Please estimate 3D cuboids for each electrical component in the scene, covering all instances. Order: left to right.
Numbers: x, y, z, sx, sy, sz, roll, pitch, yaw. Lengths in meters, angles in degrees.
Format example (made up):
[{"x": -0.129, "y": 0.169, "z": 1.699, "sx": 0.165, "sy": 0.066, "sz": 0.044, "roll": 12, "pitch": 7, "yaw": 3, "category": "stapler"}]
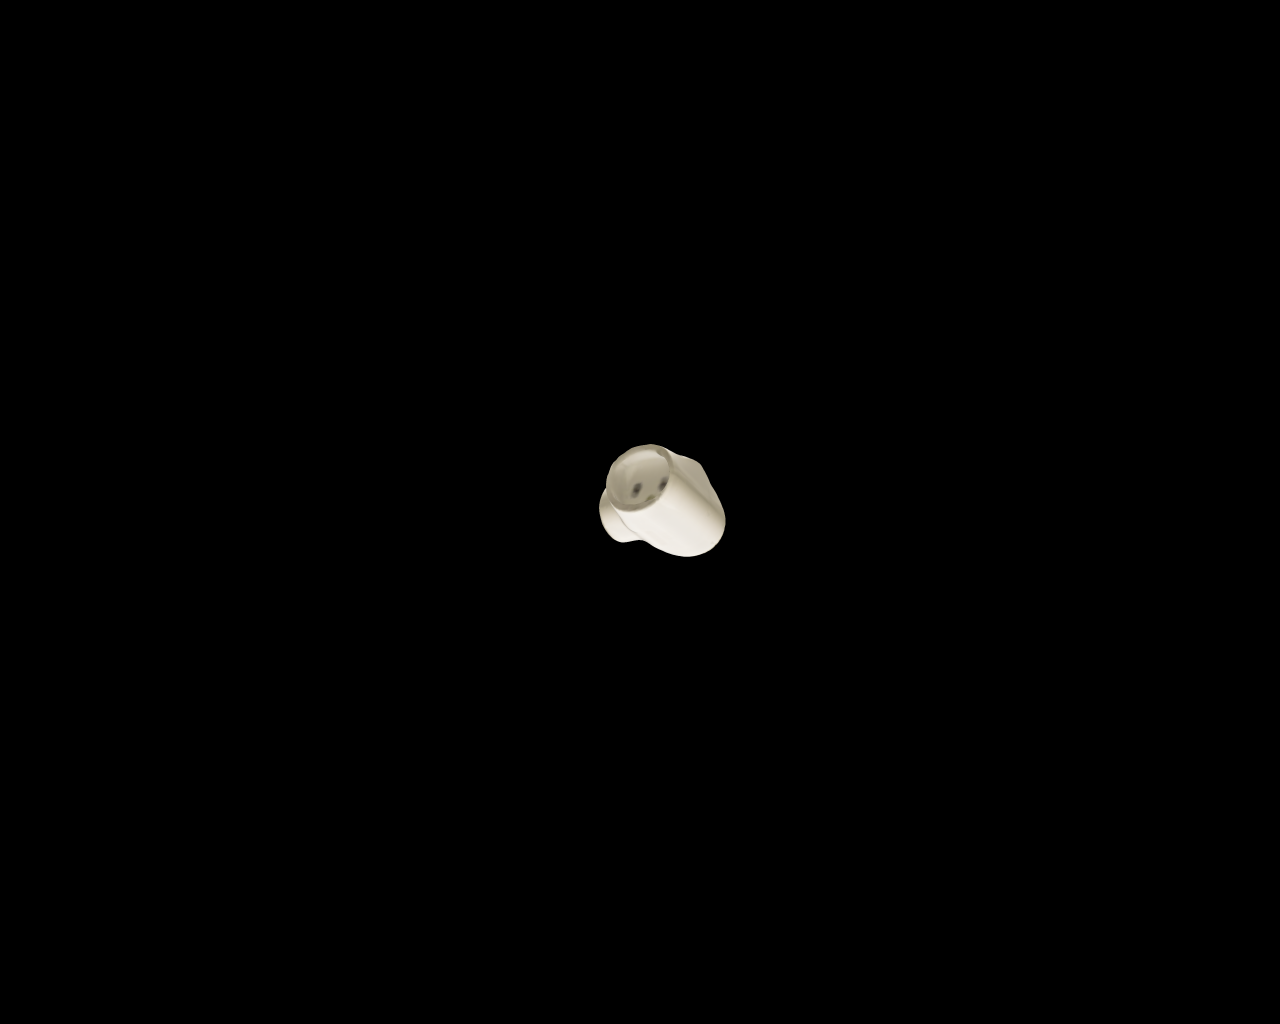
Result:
[{"x": 0.001, "y": -0.003, "z": 0.650, "sx": 0.079, "sy": 0.043, "sz": 0.077, "roll": -12, "pitch": -27, "yaw": 25, "category": "electrical component"}]
